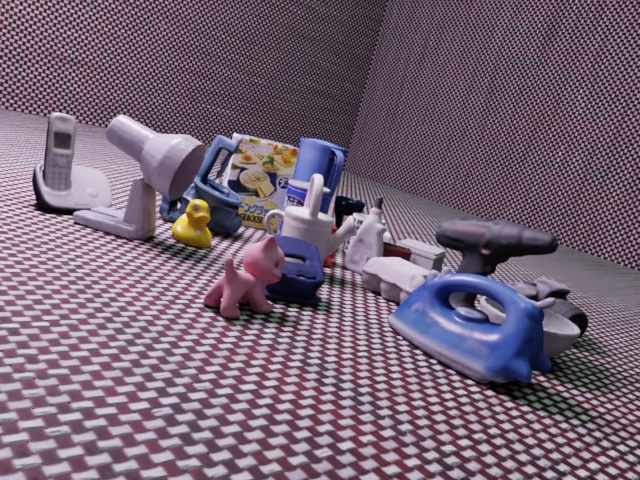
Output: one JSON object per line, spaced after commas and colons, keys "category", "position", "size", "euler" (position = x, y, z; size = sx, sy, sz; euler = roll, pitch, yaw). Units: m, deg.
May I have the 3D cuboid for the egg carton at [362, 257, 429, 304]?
{"category": "egg carton", "position": [0.158, 0.082, 1.109], "size": [0.149, 0.069, 0.108], "euler": [25, 15, 40]}

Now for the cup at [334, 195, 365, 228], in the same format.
{"category": "cup", "position": [0.076, -0.075, 1.691], "size": [0.091, 0.095, 0.118], "euler": [18, 12, 16]}

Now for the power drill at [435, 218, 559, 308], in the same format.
{"category": "power drill", "position": [0.304, 0.058, 1.056], "size": [0.076, 0.208, 0.228], "euler": [2, 17, -46]}

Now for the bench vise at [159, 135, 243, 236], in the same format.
{"category": "bench vise", "position": [-0.255, -0.133, 1.240], "size": [0.208, 0.220, 0.121], "euler": [12, 12, -14]}

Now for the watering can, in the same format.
{"category": "watering can", "position": [-0.016, -0.033, 1.124], "size": [0.173, 0.194, 0.100], "euler": [8, 13, -29]}

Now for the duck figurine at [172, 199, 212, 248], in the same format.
{"category": "duck figurine", "position": [-0.249, -0.040, 1.139], "size": [0.078, 0.086, 0.104], "euler": [6, 15, -37]}

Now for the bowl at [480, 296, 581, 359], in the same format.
{"category": "bowl", "position": [0.345, 0.157, 0.970], "size": [0.167, 0.075, 0.167], "euler": [14, 11, -3]}

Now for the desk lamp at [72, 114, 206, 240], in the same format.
{"category": "desk lamp", "position": [-0.331, -0.112, 1.063], "size": [0.203, 0.213, 0.118], "euler": [16, 12, 6]}

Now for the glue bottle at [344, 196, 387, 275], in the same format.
{"category": "glue bottle", "position": [0.108, -0.010, 1.225], "size": [0.078, 0.173, 0.037], "euler": [20, 13, 27]}

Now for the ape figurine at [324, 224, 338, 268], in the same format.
{"category": "ape figurine", "position": [0.011, 0.004, 1.238], "size": [0.075, 0.092, 0.078], "euler": [23, 14, 37]}

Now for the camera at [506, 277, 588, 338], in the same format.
{"category": "camera", "position": [0.456, 0.135, 1.145], "size": [0.143, 0.101, 0.136], "euler": [10, 12, -21]}

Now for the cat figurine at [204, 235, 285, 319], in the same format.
{"category": "cat figurine", "position": [-0.099, 0.045, 0.840], "size": [0.067, 0.118, 0.128], "euler": [22, 14, 32]}

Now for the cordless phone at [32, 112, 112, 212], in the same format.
{"category": "cordless phone", "position": [-0.478, -0.149, 1.125], "size": [0.093, 0.185, 0.148], "euler": [23, 14, 36]}

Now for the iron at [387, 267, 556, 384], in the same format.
{"category": "iron", "position": [0.222, 0.112, 0.864], "size": [0.257, 0.141, 0.119], "euler": [23, 14, 37]}

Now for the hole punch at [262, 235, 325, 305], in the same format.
{"category": "hole punch", "position": [-0.047, 0.049, 0.956], "size": [0.109, 0.091, 0.101], "euler": [10, 12, -20]}
